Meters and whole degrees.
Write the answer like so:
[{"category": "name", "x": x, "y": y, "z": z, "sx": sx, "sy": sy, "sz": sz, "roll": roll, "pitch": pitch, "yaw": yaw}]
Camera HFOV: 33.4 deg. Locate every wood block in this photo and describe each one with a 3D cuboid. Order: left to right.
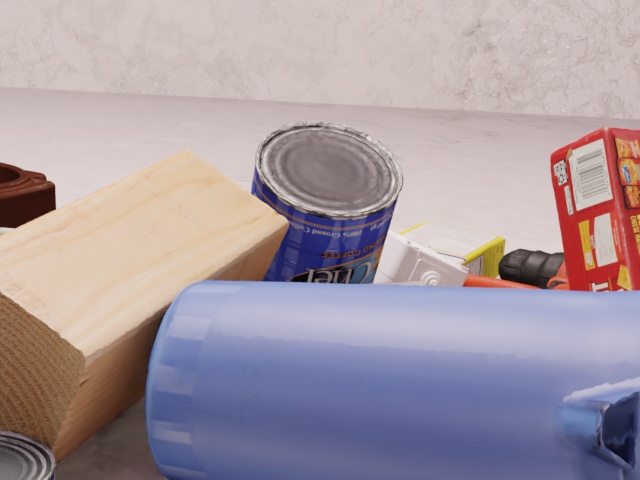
[{"category": "wood block", "x": -0.115, "y": 0.032, "z": 0.615, "sx": 0.090, "sy": 0.091, "sz": 0.205, "roll": 35, "pitch": 31, "yaw": 12}]

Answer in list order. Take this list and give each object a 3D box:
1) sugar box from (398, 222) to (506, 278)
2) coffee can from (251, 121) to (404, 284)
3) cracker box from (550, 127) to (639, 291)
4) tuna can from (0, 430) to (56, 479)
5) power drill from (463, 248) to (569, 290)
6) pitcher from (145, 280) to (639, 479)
[{"category": "sugar box", "x": 0.100, "y": 0.025, "z": 0.989, "sx": 0.093, "sy": 0.048, "sz": 0.175, "roll": 10, "pitch": 18, "yaw": 27}, {"category": "coffee can", "x": -0.005, "y": 0.001, "z": 0.766, "sx": 0.102, "sy": 0.140, "sz": 0.103, "roll": 7, "pitch": 42, "yaw": -7}, {"category": "cracker box", "x": 0.282, "y": 0.008, "z": 0.812, "sx": 0.213, "sy": 0.164, "sz": 0.072, "roll": 1, "pitch": -15, "yaw": -32}, {"category": "tuna can", "x": -0.167, "y": 0.120, "z": 0.498, "sx": 0.086, "sy": 0.034, "sz": 0.086, "roll": 4, "pitch": 13, "yaw": -1}, {"category": "power drill", "x": 0.189, "y": 0.046, "z": 0.891, "sx": 0.185, "sy": 0.057, "sz": 0.187, "roll": 12, "pitch": 15, "yaw": 43}, {"category": "pitcher", "x": 0.045, "y": 0.085, "z": 0.545, "sx": 0.243, "sy": 0.149, "sz": 0.145, "roll": 4, "pitch": 38, "yaw": 15}]
